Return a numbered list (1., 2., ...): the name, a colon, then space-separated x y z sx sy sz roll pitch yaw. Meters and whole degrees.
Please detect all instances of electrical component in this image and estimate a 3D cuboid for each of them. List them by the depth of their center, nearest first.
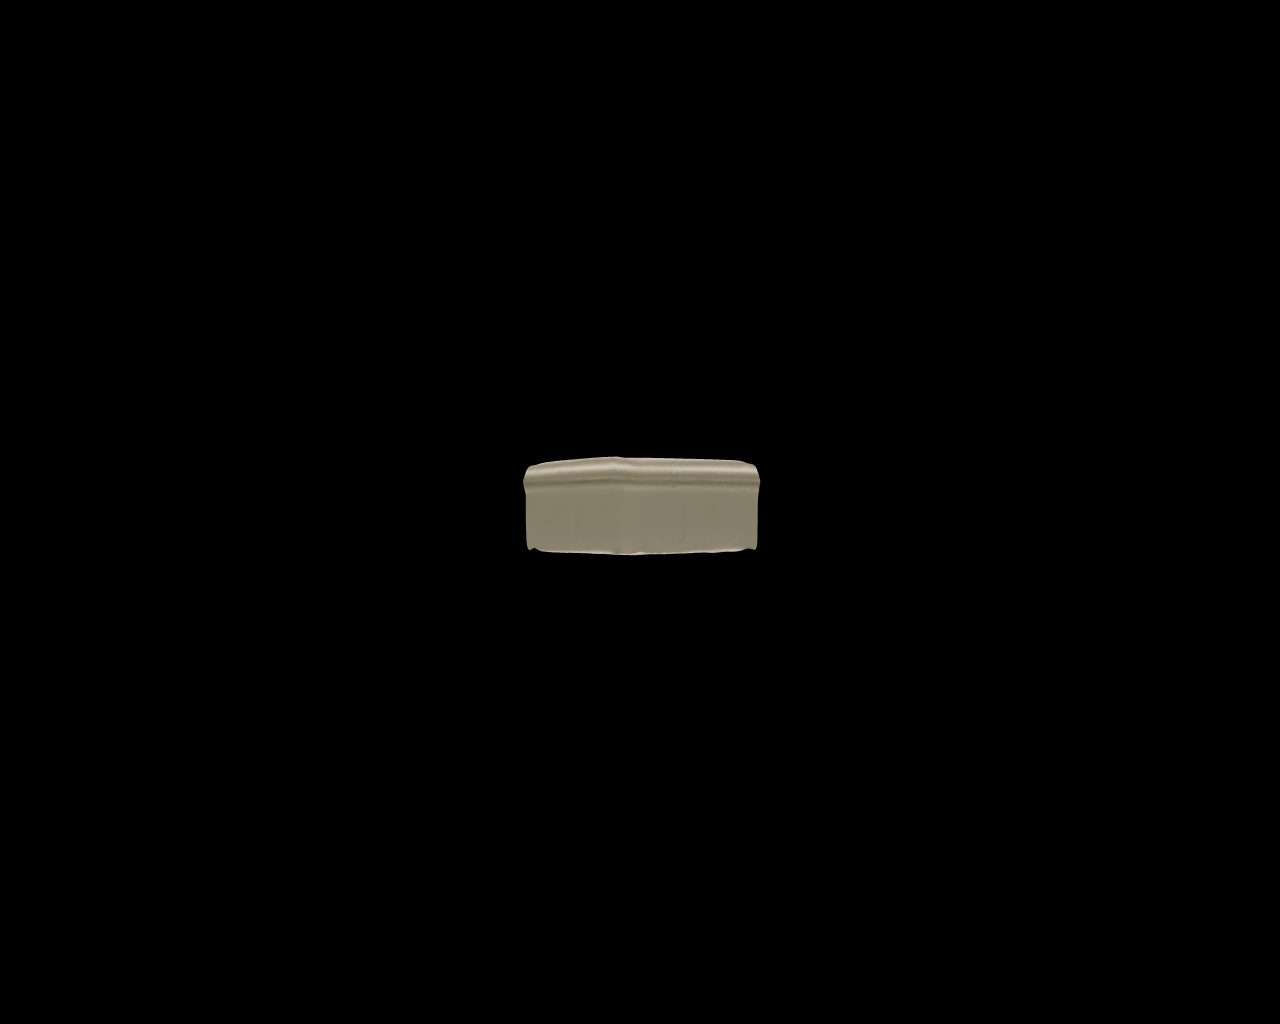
1. electrical component: 0.001 -0.003 0.650 0.109 0.056 0.108 0 0 -39
